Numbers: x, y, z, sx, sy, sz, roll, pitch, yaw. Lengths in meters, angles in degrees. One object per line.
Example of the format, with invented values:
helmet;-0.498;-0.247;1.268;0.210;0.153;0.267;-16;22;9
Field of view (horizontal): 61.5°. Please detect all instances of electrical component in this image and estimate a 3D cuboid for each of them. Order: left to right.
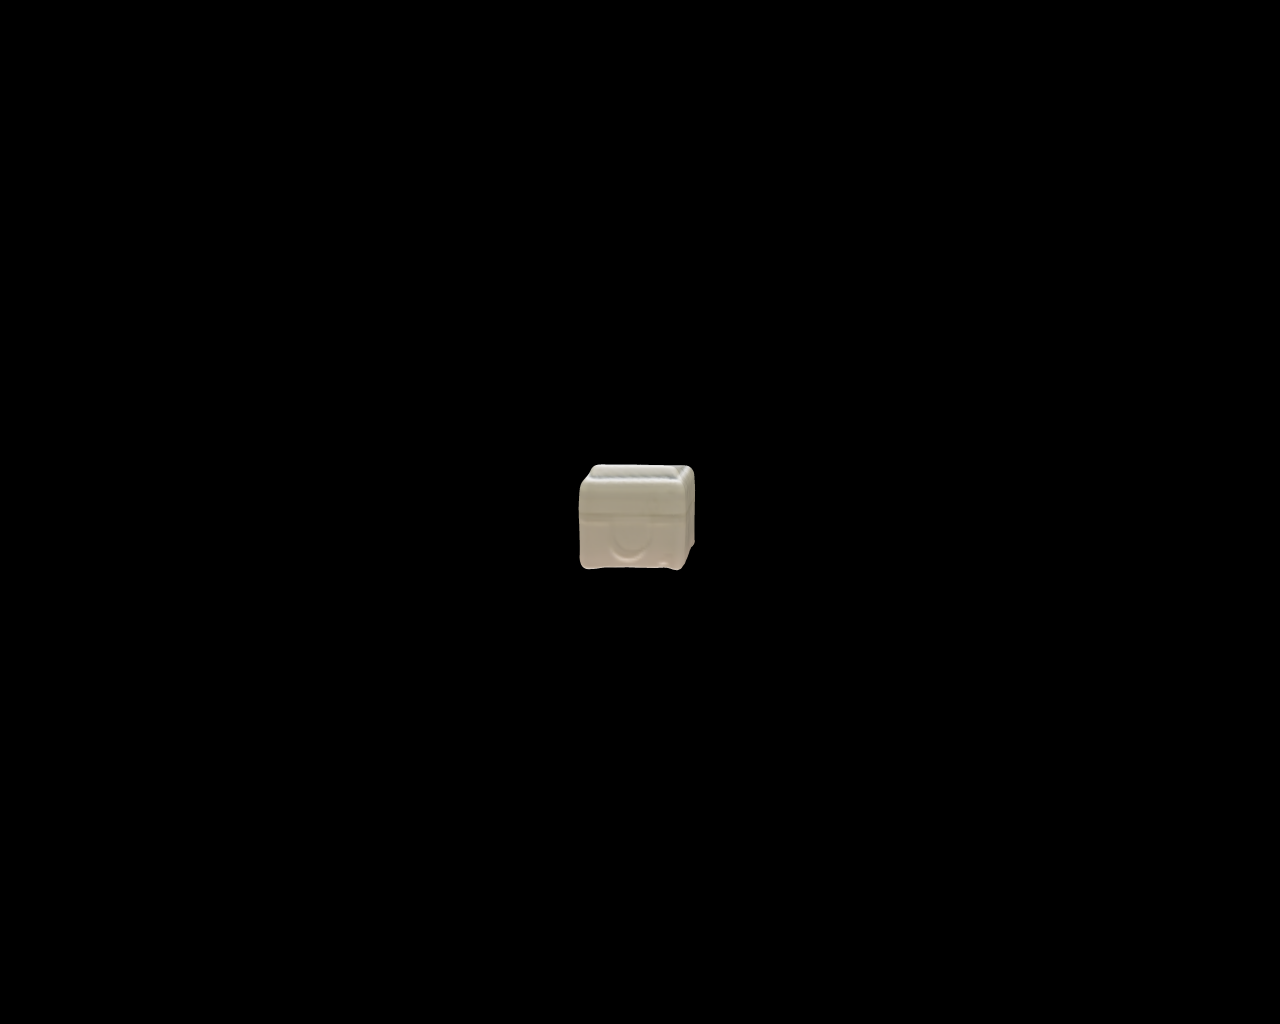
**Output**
electrical component;0.001;-0.003;0.650;0.062;0.061;0.096;1;9;7
